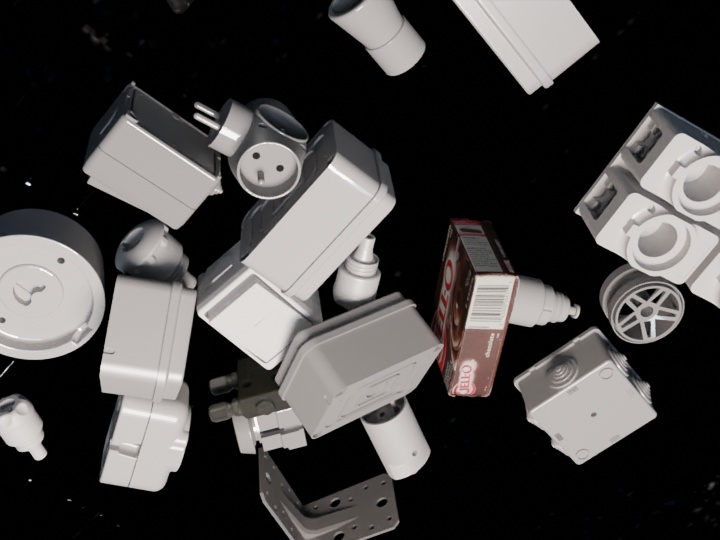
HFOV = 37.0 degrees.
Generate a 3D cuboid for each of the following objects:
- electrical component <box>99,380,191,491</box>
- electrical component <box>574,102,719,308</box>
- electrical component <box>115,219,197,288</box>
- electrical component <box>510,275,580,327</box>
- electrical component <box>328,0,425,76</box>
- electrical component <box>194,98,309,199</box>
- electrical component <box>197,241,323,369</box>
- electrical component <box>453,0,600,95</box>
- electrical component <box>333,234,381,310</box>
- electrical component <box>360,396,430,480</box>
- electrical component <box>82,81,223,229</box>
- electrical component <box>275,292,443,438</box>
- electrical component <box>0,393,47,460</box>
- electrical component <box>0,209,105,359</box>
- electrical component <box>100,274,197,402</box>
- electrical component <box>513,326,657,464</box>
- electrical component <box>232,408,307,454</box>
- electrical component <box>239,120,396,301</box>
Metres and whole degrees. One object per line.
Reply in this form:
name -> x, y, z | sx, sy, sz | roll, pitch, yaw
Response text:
electrical component -> -0.176, 0.134, 0.894 | 0.059, 0.053, 0.095 | 13, 119, -15
electrical component -> 0.280, -0.036, 0.843 | 0.186, 0.060, 0.105 | 24, 116, -21
electrical component -> -0.151, -0.005, 0.817 | 0.048, 0.048, 0.062 | -35, 126, 14
electrical component -> 0.141, 0.027, 0.876 | 0.078, 0.040, 0.040 | 11, 120, -14
electrical component -> 0.015, -0.166, 0.739 | 0.044, 0.044, 0.065 | -36, 125, 15
electrical component -> -0.080, -0.094, 0.749 | 0.079, 0.077, 0.044 | 27, 115, -22
electrical component -> -0.073, 0.031, 0.838 | 0.062, 0.061, 0.096 | -39, 119, 16
electrical component -> 0.098, -0.182, 0.717 | 0.057, 0.078, 0.113 | -39, 119, 13
electrical component -> 0.000, 0.000, 0.845 | 0.035, 0.035, 0.061 | 7, 118, -12
electrical component -> 0.033, 0.147, 0.936 | 0.043, 0.043, 0.081 | -21, 122, 6
electrical component -> -0.142, -0.074, 0.762 | 0.096, 0.061, 0.061 | 34, 112, -25
electrical component -> -0.002, 0.072, 0.838 | 0.113, 0.057, 0.078 | -21, 153, -35
electrical component -> -0.279, 0.133, 0.892 | 0.035, 0.035, 0.061 | -18, 125, 4
electrical component -> -0.242, 0.006, 0.800 | 0.108, 0.060, 0.108 | -3, 122, -5
electrical component -> -0.158, 0.053, 0.804 | 0.057, 0.078, 0.113 | 9, 165, -10
electrical component -> 0.196, 0.111, 0.931 | 0.100, 0.048, 0.099 | -36, 120, 15
electrical component -> -0.079, 0.127, 0.908 | 0.055, 0.048, 0.066 | -14, 123, -8
electrical component -> -0.032, -0.043, 0.788 | 0.057, 0.078, 0.113 | 35, 112, -22
